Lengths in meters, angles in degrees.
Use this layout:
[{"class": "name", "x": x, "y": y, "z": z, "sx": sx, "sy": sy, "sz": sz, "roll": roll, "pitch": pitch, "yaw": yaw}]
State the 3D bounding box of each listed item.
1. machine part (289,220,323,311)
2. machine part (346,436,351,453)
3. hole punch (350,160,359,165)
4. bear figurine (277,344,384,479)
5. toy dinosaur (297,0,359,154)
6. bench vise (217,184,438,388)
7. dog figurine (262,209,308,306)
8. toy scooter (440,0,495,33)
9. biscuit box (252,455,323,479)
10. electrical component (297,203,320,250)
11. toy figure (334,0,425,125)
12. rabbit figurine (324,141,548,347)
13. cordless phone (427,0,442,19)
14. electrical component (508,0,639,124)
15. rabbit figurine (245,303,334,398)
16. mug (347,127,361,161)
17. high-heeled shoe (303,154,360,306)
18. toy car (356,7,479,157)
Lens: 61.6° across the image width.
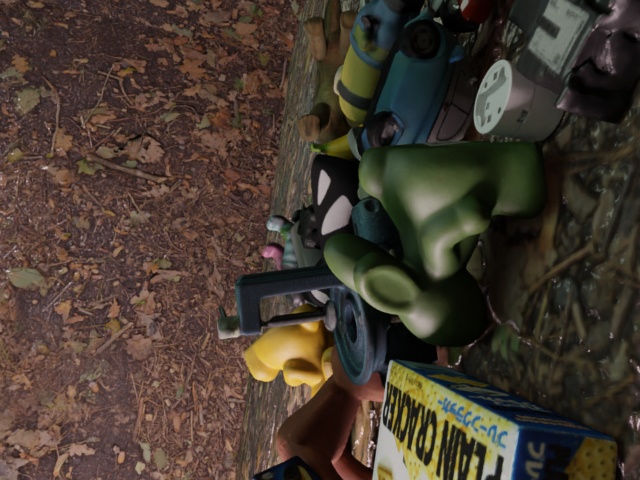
[{"class": "machine part", "x": 0.004, "y": 0.045, "z": 0.885, "sx": 0.079, "sy": 0.079, "sz": 0.243, "roll": 111, "pitch": 150, "yaw": -49}, {"class": "machine part", "x": 0.000, "y": 0.341, "z": 0.806, "sx": 0.179, "sy": 0.056, "sz": 0.179, "roll": -170, "pitch": 90, "yaw": -81}, {"class": "hole punch", "x": 0.052, "y": -0.072, "z": 0.763, "sx": 0.142, "sy": 0.116, "sz": 0.092, "roll": -132, "pitch": 44, "yaw": -77}, {"class": "bear figurine", "x": 0.043, "y": 0.194, "z": 0.628, "sx": 0.196, "sy": 0.132, "sz": 0.120, "roll": -51, "pitch": -23, "yaw": 3}, {"class": "toy dinosaur", "x": 0.035, "y": -0.207, "z": 0.903, "sx": 0.198, "sy": 0.105, "sz": 0.470, "roll": -31, "pitch": -55, "yaw": -77}, {"class": "bench vise", "x": 0.017, "y": 0.046, "z": 0.531, "sx": 0.129, "sy": 0.241, "sz": 0.223, "roll": 177, "pitch": 87, "yaw": -76}, {"class": "dog figurine", "x": -0.005, "y": 0.049, "z": 1.003, "sx": 0.219, "sy": 0.191, "sz": 0.108, "roll": 48, "pitch": 134, "yaw": 31}, {"class": "toy scooter", "x": 0.158, "y": -0.296, "z": 0.490, "sx": 0.135, "sy": 0.075, "sz": 0.183, "roll": 144, "pitch": 131, "yaw": -76}, {"class": "biscuit box", "x": 0.013, "y": 0.292, "z": 0.500, "sx": 0.203, "sy": 0.063, "sz": 0.059, "roll": 27, "pitch": 115, "yaw": 44}, {"class": "electrical component", "x": 0.029, "y": -0.013, "z": 0.810, "sx": 0.134, "sy": 0.115, "sz": 0.058, "roll": -119, "pitch": 38, "yaw": -77}, {"class": "toy figure", "x": 0.070, "y": -0.222, "z": 0.657, "sx": 0.180, "sy": 0.082, "sz": 0.089, "roll": 119, "pitch": 154, "yaw": -53}, {"class": "rabbit figurine", "x": 0.092, "y": 0.010, "z": 0.425, "sx": 0.121, "sy": 0.159, "sz": 0.170, "roll": -151, "pitch": 56, "yaw": -69}, {"class": "cordless phone", "x": 0.135, "y": -0.331, "z": 0.633, "sx": 0.146, "sy": 0.089, "sz": 0.184, "roll": 145, "pitch": 130, "yaw": -75}, {"class": "electrical component", "x": 0.168, "y": -0.136, "z": 0.355, "sx": 0.119, "sy": 0.048, "sz": 0.074, "roll": -95, "pitch": 18, "yaw": -56}, {"class": "rabbit figurine", "x": 0.004, "y": 0.179, "z": 0.768, "sx": 0.162, "sy": 0.122, "sz": 0.173, "roll": -38, "pitch": 77, "yaw": 36}, {"class": "mug", "x": 0.088, "y": -0.096, "z": 0.615, "sx": 0.080, "sy": 0.109, "sz": 0.107, "roll": -57, "pitch": 34, "yaw": 34}, {"class": "high-heeled shoe", "x": -0.001, "y": -0.002, "z": 0.685, "sx": 0.248, "sy": 0.145, "sz": 0.086, "roll": -42, "pitch": 12, "yaw": 46}, {"class": "toy car", "x": 0.105, "y": -0.137, "z": 0.538, "sx": 0.109, "sy": 0.103, "sz": 0.161, "roll": 146, "pitch": 142, "yaw": -83}]
